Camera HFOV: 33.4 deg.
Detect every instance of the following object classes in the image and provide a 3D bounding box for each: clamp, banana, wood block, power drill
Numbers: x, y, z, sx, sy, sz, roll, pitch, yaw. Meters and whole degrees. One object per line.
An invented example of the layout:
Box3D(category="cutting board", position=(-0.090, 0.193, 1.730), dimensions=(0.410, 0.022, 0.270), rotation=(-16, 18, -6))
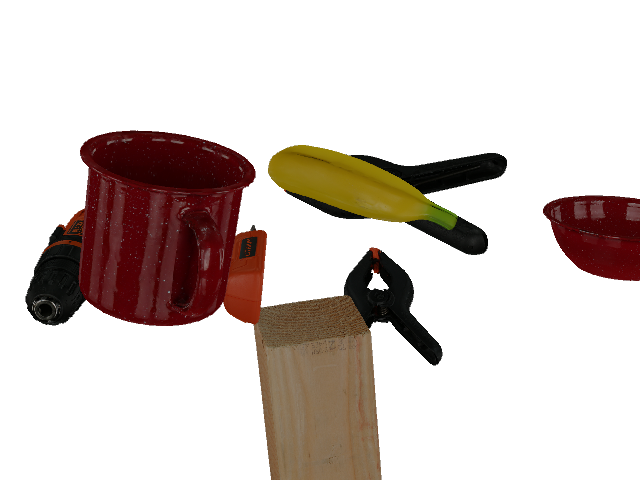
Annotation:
Box3D(category="clamp", position=(0.077, 0.078, 1.191), dimensions=(0.120, 0.171, 0.039), rotation=(7, -42, 1))
Box3D(category="clamp", position=(0.071, -0.051, 0.994), dimensions=(0.210, 0.036, 0.164), rotation=(11, 32, 19))
Box3D(category="banana", position=(0.009, -0.041, 0.790), dimensions=(0.198, 0.037, 0.069), rotation=(23, -13, 48))
Box3D(category="wood block", position=(-0.001, 0.163, 0.933), dimensions=(0.090, 0.206, 0.091), rotation=(-8, 19, -9))
Box3D(category="power drill", position=(-0.141, 0.026, 0.897), dimensions=(0.187, 0.057, 0.184), rotation=(7, 23, -2))

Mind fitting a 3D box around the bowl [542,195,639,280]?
Box3D(category="bowl", position=(0.304, 0.000, 1.075), dimensions=(0.162, 0.055, 0.162), rotation=(2, 17, -1))

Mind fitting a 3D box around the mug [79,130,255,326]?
Box3D(category="mug", position=(-0.081, -0.001, 0.569), dimensions=(0.093, 0.081, 0.117), rotation=(-4, 26, -33))
